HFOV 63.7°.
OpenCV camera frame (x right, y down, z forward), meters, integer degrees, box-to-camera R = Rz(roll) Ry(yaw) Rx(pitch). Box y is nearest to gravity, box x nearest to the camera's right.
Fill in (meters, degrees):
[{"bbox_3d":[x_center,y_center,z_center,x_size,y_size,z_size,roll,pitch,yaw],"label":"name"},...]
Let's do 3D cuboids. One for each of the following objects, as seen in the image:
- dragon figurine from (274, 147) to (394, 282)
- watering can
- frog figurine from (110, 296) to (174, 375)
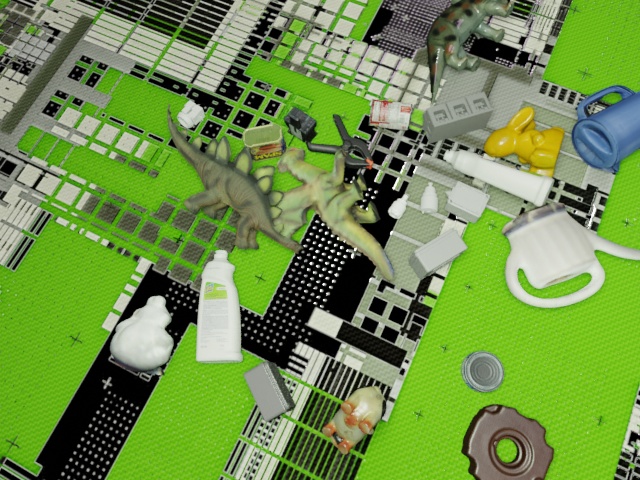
[{"bbox_3d":[0.004,-0.062,1.223,0.241,0.121,0.417,-22,69,14],"label":"dragon figurine"},{"bbox_3d":[0.560,0.016,1.148,0.348,0.102,0.228,-20,70,-7],"label":"watering can"},{"bbox_3d":[-0.378,0.203,1.128,0.138,0.121,0.160,16,85,28],"label":"frog figurine"}]
